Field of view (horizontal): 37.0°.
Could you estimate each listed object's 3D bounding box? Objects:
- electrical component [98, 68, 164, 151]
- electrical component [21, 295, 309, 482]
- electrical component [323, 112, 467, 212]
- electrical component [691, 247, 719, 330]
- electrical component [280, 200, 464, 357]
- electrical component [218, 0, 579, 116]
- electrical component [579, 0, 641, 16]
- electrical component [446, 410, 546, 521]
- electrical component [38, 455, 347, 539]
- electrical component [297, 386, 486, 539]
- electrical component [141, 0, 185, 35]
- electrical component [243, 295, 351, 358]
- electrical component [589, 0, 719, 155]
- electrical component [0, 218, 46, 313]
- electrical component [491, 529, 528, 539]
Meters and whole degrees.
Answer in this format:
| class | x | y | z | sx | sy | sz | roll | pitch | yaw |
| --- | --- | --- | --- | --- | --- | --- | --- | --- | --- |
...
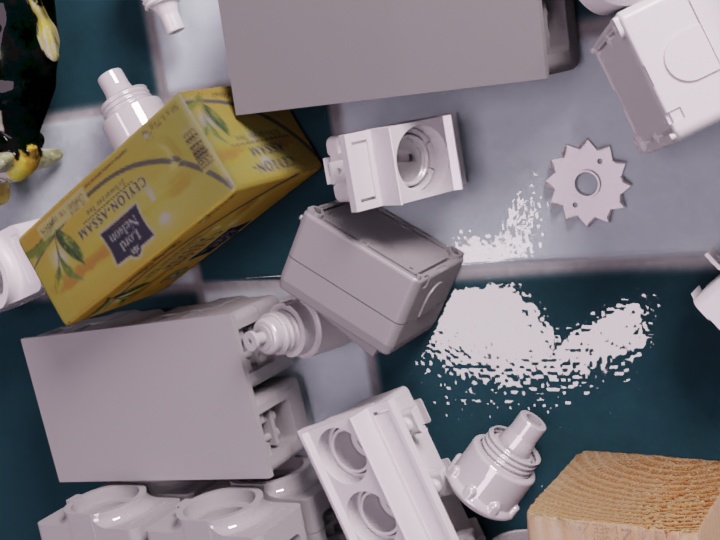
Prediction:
| class | x | y | z | sx | sy | sz | roll | pitch | yaw |
| --- | --- | --- | --- | --- | --- | --- | --- | --- | --- |
| electrical component | -0.148 | -0.100 | 0.698 | 0.043 | 0.043 | 0.062 | -34 | 84 | 33 |
| electrical component | -0.130 | 0.081 | 0.727 | 0.186 | 0.060 | 0.105 | -8 | 99 | 32 |
| electrical component | 0.017 | -0.060 | 0.598 | 0.064 | 0.081 | 0.042 | 5 | 107 | 53 |
| electrical component | 0.202 | 0.009 | 0.524 | 0.081 | 0.042 | 0.063 | 49 | 125 | 11 |
| electrical component | 0.000 | 0.000 | 0.628 | 0.096 | 0.062 | 0.061 | 32 | 117 | 20 |
| electrical component | 0.017 | -0.148 | 0.578 | 0.186 | 0.060 | 0.105 | -1 | 103 | 31 |
| electrical component | 0.128 | -0.146 | 0.493 | 0.077 | 0.079 | 0.043 | -22 | 106 | 49 |
| electrical component | 0.083 | 0.109 | 0.621 | 0.048 | 0.048 | 0.062 | 38 | 110 | 16 |
| electrical component | -0.108 | 0.170 | 0.711 | 0.186 | 0.105 | 0.060 | -5 | 100 | 31 |
| electrical component | 0.023 | 0.137 | 0.647 | 0.079 | 0.063 | 0.121 | -25 | 90 | 40 |
| electrical component | -0.126 | -0.177 | 0.670 | 0.035 | 0.035 | 0.061 | -19 | 96 | 33 |
| electrical component | -0.037 | 0.034 | 0.653 | 0.040 | 0.078 | 0.040 | 14 | 111 | 42 |
| electrical component | 0.152 | -0.096 | 0.503 | 0.061 | 0.096 | 0.061 | -26 | 89 | 5 |
| electrical component | -0.253 | 0.000 | 0.779 | 0.089 | 0.056 | 0.050 | -21 | 92 | 33 |
| electrical component | 0.096 | 0.201 | 0.617 | 0.044 | 0.079 | 0.077 | -4 | 102 | 14 |
